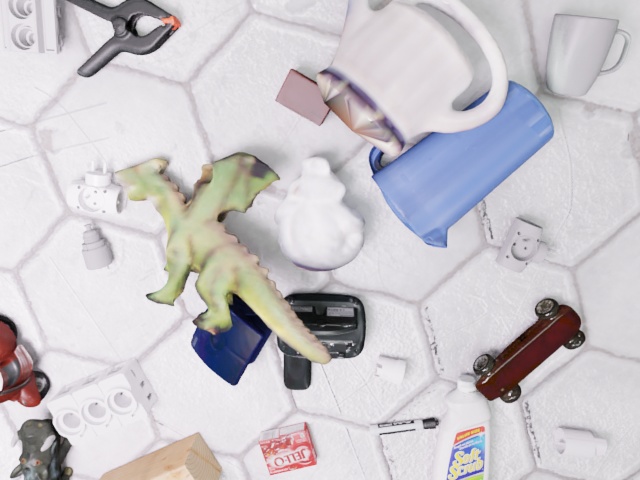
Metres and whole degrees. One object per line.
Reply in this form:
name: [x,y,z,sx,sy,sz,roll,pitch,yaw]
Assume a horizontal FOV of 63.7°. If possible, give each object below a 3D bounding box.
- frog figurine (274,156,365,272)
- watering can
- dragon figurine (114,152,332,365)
frog figurine: [0.002,-0.039,0.767,0.138,0.125,0.156,15,118,18]
watering can: [0.084,-0.262,0.694,0.224,0.103,0.349,-44,82,-1]
dragon figurine: [-0.133,-0.007,0.749,0.412,0.123,0.240,21,102,16]
